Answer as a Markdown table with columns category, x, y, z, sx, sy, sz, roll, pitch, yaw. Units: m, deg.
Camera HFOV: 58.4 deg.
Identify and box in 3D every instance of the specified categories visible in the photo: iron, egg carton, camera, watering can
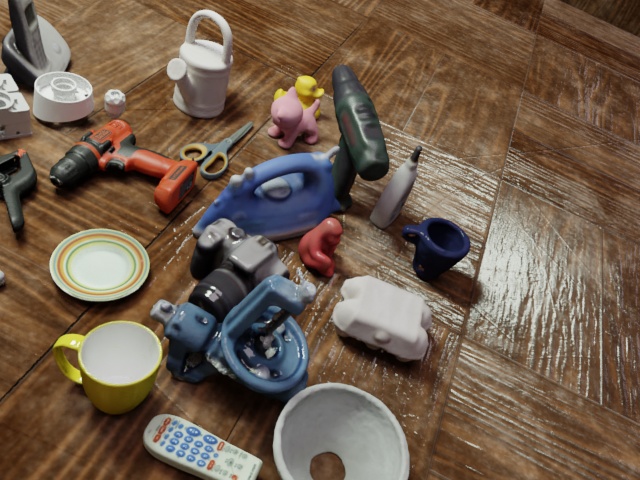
| category | x | y | z | sx | sy | sz | roll | pitch | yaw |
| --- | --- | --- | --- | --- | --- | --- | --- | --- | --- |
| iron | -0.079 | -0.082 | 0.934 | 0.259 | 0.141 | 0.118 | -17 | 56 | -34 |
| egg carton | 0.095 | 0.119 | 0.863 | 0.150 | 0.069 | 0.107 | 22 | 43 | -1 |
| camera | -0.132 | 0.048 | 0.815 | 0.143 | 0.101 | 0.137 | 35 | 44 | 12 |
| watering can | -0.218 | -0.333 | 1.081 | 0.101 | 0.194 | 0.173 | 17 | 44 | -7 |

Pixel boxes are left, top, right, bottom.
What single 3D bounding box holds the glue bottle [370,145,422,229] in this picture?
| category | x | y | z | sx | sy | sz | roll | pitch | yaw |
| --- | --- | --- | --- | --- | --- | --- | --- | --- | --- |
| glue bottle | 0.145 | -0.100 | 1.022 | 0.037 | 0.173 | 0.078 | 36 | 45 | 14 |

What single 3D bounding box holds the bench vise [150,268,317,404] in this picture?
| category | x | y | z | sx | sy | sz | roll | pitch | yaw |
| --- | --- | --- | --- | --- | --- | --- | --- | --- | --- |
| bench vise | -0.096 | 0.112 | 0.680 | 0.208 | 0.219 | 0.121 | 8 | 45 | -16 |

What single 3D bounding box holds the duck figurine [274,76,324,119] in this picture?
| category | x | y | z | sx | sy | sz | roll | pitch | yaw |
| --- | --- | --- | --- | --- | --- | --- | --- | --- | --- |
| duck figurine | -0.041 | -0.307 | 1.210 | 0.105 | 0.086 | 0.077 | 11 | 45 | -13 |

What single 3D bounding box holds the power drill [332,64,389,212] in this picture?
| category | x | y | z | sx | sy | sz | roll | pitch | yaw |
| --- | --- | --- | --- | --- | --- | --- | --- | --- | --- |
| power drill | 0.044 | -0.165 | 1.018 | 0.076 | 0.208 | 0.229 | -4 | 50 | -25 |

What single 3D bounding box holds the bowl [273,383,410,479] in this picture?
| category | x | y | z | sx | sy | sz | roll | pitch | yaw |
| --- | --- | --- | --- | --- | --- | --- | --- | --- | --- |
| bowl | 0.018 | 0.262 | 0.688 | 0.168 | 0.074 | 0.167 | 12 | 44 | -12 |

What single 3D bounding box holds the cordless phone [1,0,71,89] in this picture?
| category | x | y | z | sx | sy | sz | roll | pitch | yaw |
| --- | --- | --- | --- | --- | --- | --- | --- | --- | --- |
| cordless phone | -0.502 | -0.376 | 1.010 | 0.094 | 0.185 | 0.147 | 10 | 45 | -14 |

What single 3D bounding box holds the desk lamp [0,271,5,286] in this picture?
| category | x | y | z | sx | sy | sz | roll | pitch | yaw |
| --- | --- | --- | --- | --- | --- | --- | --- | --- | --- |
| desk lamp | -0.486 | -0.046 | 0.674 | 0.203 | 0.213 | 0.118 | 33 | 44 | 10 |

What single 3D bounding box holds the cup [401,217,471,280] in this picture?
| category | x | y | z | sx | sy | sz | roll | pitch | yaw |
| --- | --- | --- | --- | --- | --- | --- | --- | --- | --- |
| cup | 0.184 | 0.020 | 0.979 | 0.118 | 0.095 | 0.091 | 14 | 44 | -9 |

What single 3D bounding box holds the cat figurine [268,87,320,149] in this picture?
| category | x | y | z | sx | sy | sz | roll | pitch | yaw |
| --- | --- | --- | --- | --- | --- | --- | --- | --- | --- |
| cat figurine | -0.050 | -0.244 | 1.121 | 0.128 | 0.117 | 0.067 | -21 | 59 | -37 |

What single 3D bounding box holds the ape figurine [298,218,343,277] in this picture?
| category | x | y | z | sx | sy | sz | roll | pitch | yaw |
| --- | --- | --- | --- | --- | --- | --- | --- | --- | --- |
| ape figurine | 0.008 | 0.003 | 0.923 | 0.076 | 0.092 | 0.078 | 35 | 44 | 12 |
